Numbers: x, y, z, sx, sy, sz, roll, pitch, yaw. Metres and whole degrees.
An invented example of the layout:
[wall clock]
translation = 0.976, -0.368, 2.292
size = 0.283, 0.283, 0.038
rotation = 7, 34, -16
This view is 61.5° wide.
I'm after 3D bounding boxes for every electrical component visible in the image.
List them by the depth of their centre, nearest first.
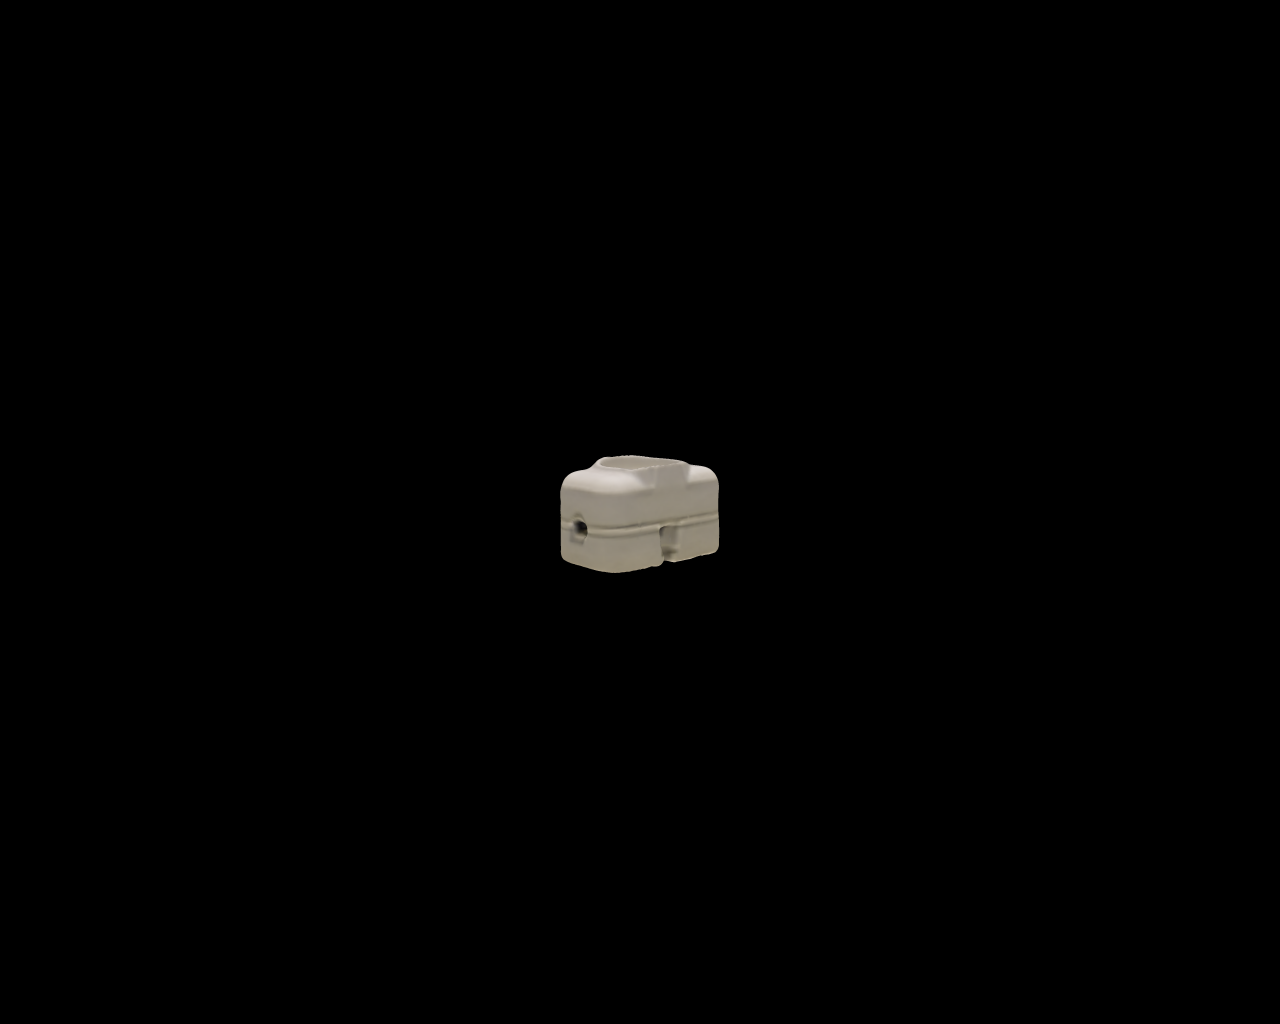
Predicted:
[electrical component]
translation = 0.001, -0.003, 0.650
size = 0.095, 0.059, 0.054
rotation = -8, 13, -39
